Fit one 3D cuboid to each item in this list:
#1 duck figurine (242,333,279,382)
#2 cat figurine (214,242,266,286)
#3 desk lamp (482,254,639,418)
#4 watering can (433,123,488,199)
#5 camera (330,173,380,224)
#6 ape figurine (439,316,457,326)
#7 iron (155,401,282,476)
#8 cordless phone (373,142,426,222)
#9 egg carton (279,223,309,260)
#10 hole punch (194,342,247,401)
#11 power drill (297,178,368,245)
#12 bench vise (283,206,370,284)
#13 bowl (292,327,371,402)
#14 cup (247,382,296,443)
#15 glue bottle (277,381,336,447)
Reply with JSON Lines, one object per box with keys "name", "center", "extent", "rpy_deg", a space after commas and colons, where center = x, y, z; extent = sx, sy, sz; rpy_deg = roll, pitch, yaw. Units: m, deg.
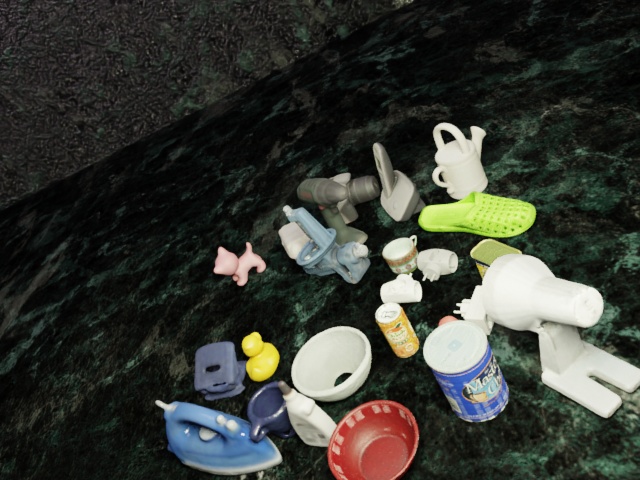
{"name": "duck figurine", "center": [-0.140, 0.250, 1.255], "extent": [0.077, 0.086, 0.104], "rpy_deg": [-21, 33, 16]}
{"name": "cat figurine", "center": [-0.229, 0.059, 1.562], "extent": [0.128, 0.118, 0.067], "rpy_deg": [-38, 33, -11]}
{"name": "desk lamp", "center": [0.369, 0.132, 0.884], "extent": [0.118, 0.214, 0.202], "rpy_deg": [-40, 33, -15]}
{"name": "watering can", "center": [0.337, -0.209, 1.400], "extent": [0.100, 0.194, 0.173], "rpy_deg": [1, 44, 40]}
{"name": "camera", "center": [0.088, -0.130, 1.583], "extent": [0.136, 0.101, 0.143], "rpy_deg": [-15, 35, 24]}
{"name": "ape figurine", "center": [0.245, 0.173, 1.043], "extent": [0.075, 0.092, 0.078], "rpy_deg": [-2, 42, 37]}
{"name": "iron", "center": [-0.202, 0.363, 1.096], "extent": [0.257, 0.142, 0.119], "rpy_deg": [-4, 41, 36]}
{"name": "cordless phone", "center": [0.184, -0.149, 1.452], "extent": [0.094, 0.185, 0.147], "rpy_deg": [-32, 32, -2]}
{"name": "egg carton", "center": [-0.050, -0.004, 1.551], "extent": [0.107, 0.070, 0.150], "rpy_deg": [-32, 32, -3]}
{"name": "hole punch", "center": [-0.223, 0.289, 1.264], "extent": [0.108, 0.091, 0.101], "rpy_deg": [-17, 34, 21]}
{"name": "power drill", "center": [0.036, -0.072, 1.442], "extent": [0.076, 0.209, 0.228], "rpy_deg": [-41, 34, -17]}
{"name": "bench vise", "center": [0.015, -0.003, 1.353], "extent": [0.206, 0.220, 0.121], "rpy_deg": [-12, 36, 27]}
{"name": "bowl", "center": [0.033, 0.255, 1.119], "extent": [0.167, 0.075, 0.167], "rpy_deg": [-21, 33, 15]}
{"name": "cup", "center": [-0.082, 0.341, 1.074], "extent": [0.091, 0.095, 0.118], "rpy_deg": [-4, 40, 35]}
{"name": "glue bottle", "center": [-0.029, 0.303, 1.008], "extent": [0.078, 0.173, 0.037], "rpy_deg": [-7, 39, 33]}
